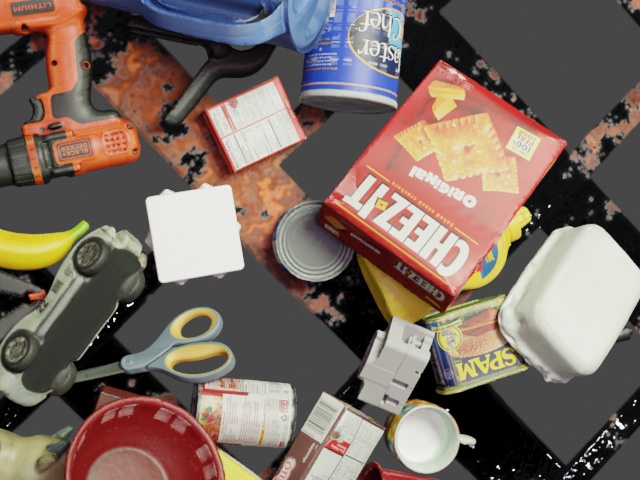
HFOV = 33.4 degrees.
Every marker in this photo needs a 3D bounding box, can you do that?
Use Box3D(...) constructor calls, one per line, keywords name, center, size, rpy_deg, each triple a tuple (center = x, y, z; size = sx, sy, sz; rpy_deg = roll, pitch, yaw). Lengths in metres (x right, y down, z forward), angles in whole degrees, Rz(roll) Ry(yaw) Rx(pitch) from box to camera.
Box3D(name="marker", center=(0.295, 0.119, 1.199), size=(0.121, 0.020, 0.020), rpy_deg=(-16, 92, -11))

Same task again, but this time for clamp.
Box3D(name="clamp", center=(-0.118, -0.208, 1.114), size=(0.171, 0.039, 0.120), rpy_deg=(-32, 100, -13))
Box3D(name="clamp", center=(-0.377, 0.086, 1.059), size=(0.209, 0.036, 0.164), rpy_deg=(-4, 83, -13))

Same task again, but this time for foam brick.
Box3D(name="foam brick", center=(-0.210, 0.194, 1.085), size=(0.051, 0.053, 0.078), rpy_deg=(18, 87, -11))

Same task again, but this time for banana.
Box3D(name="banana", center=(-0.337, -0.012, 1.074), size=(0.197, 0.037, 0.069), rpy_deg=(18, 62, -12))

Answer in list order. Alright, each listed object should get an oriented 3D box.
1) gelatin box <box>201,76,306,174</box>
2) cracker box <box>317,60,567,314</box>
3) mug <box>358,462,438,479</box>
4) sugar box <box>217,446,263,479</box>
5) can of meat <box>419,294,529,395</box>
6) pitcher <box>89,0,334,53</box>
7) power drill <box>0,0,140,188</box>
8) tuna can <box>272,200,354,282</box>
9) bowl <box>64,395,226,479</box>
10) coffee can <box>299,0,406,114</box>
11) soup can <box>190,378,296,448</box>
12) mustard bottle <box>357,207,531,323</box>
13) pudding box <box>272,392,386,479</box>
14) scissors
Box3D(name="gelatin box", center=(-0.070, -0.121, 1.126), size=(0.089, 0.030, 0.073), rpy_deg=(-26, 96, -10))
Box3D(name="cracker box", center=(0.126, -0.059, 1.102), size=(0.164, 0.072, 0.213), rpy_deg=(36, 71, 9))
Box3D(name="mug", center=(0.082, 0.296, 1.129), size=(0.081, 0.093, 0.117), rpy_deg=(14, 118, -15))
Box3D(name="sugar box", center=(-0.070, 0.302, 1.115), size=(0.176, 0.048, 0.093), rpy_deg=(37, 83, -7))
Box3D(name="can of meat", center=(0.165, 0.112, 1.156), size=(0.102, 0.057, 0.084), rpy_deg=(-16, 90, -11))
Box3D(name="pitcher", center=(-0.115, -0.259, 1.026), size=(0.243, 0.149, 0.145), rpy_deg=(12, 92, 17))
Box3D(name="power drill", center=(-0.287, -0.149, 1.072), size=(0.184, 0.057, 0.187), rpy_deg=(-12, 95, -14))
Box3D(name="tuna can", center=(-0.007, 0.001, 1.135), size=(0.086, 0.034, 0.086), rpy_deg=(0, 89, -11))
Box3D(name="bowl", center=(-0.173, 0.234, 1.018), size=(0.161, 0.055, 0.162), rpy_deg=(16, 56, -26))
Box3D(name="coffee can", center=(0.036, -0.209, 1.109), size=(0.102, 0.103, 0.140), rpy_deg=(6, 88, -11))
Box3D(name="soup can", center=(-0.080, 0.178, 1.102), size=(0.102, 0.068, 0.068), rpy_deg=(6, 88, -11))
Box3D(name="mustard bottle", center=(0.143, 0.013, 1.151), size=(0.191, 0.058, 0.096), rpy_deg=(-26, 92, -10))
Box3D(name="pudding box", center=(0.009, 0.225, 1.111), size=(0.113, 0.039, 0.090), rpy_deg=(-58, 141, -5))
Box3D(name="scissors", center=(-0.184, 0.112, 1.103), size=(0.202, 0.016, 0.096), rpy_deg=(-1, 51, 10))
